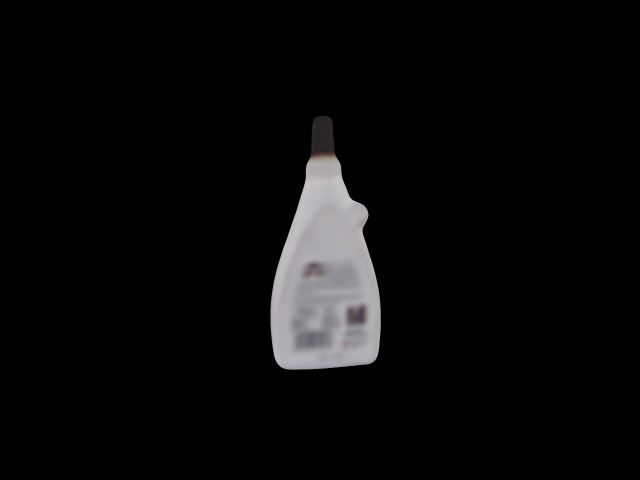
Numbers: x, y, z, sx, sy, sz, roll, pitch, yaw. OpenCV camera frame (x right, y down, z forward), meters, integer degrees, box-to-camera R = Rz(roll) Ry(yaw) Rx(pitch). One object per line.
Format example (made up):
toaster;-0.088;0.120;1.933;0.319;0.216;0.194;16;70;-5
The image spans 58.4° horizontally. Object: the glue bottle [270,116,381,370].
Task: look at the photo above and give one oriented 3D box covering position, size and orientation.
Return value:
glue bottle;0.004;0.001;0.400;0.078;0.173;0.037;-1;7;-11
